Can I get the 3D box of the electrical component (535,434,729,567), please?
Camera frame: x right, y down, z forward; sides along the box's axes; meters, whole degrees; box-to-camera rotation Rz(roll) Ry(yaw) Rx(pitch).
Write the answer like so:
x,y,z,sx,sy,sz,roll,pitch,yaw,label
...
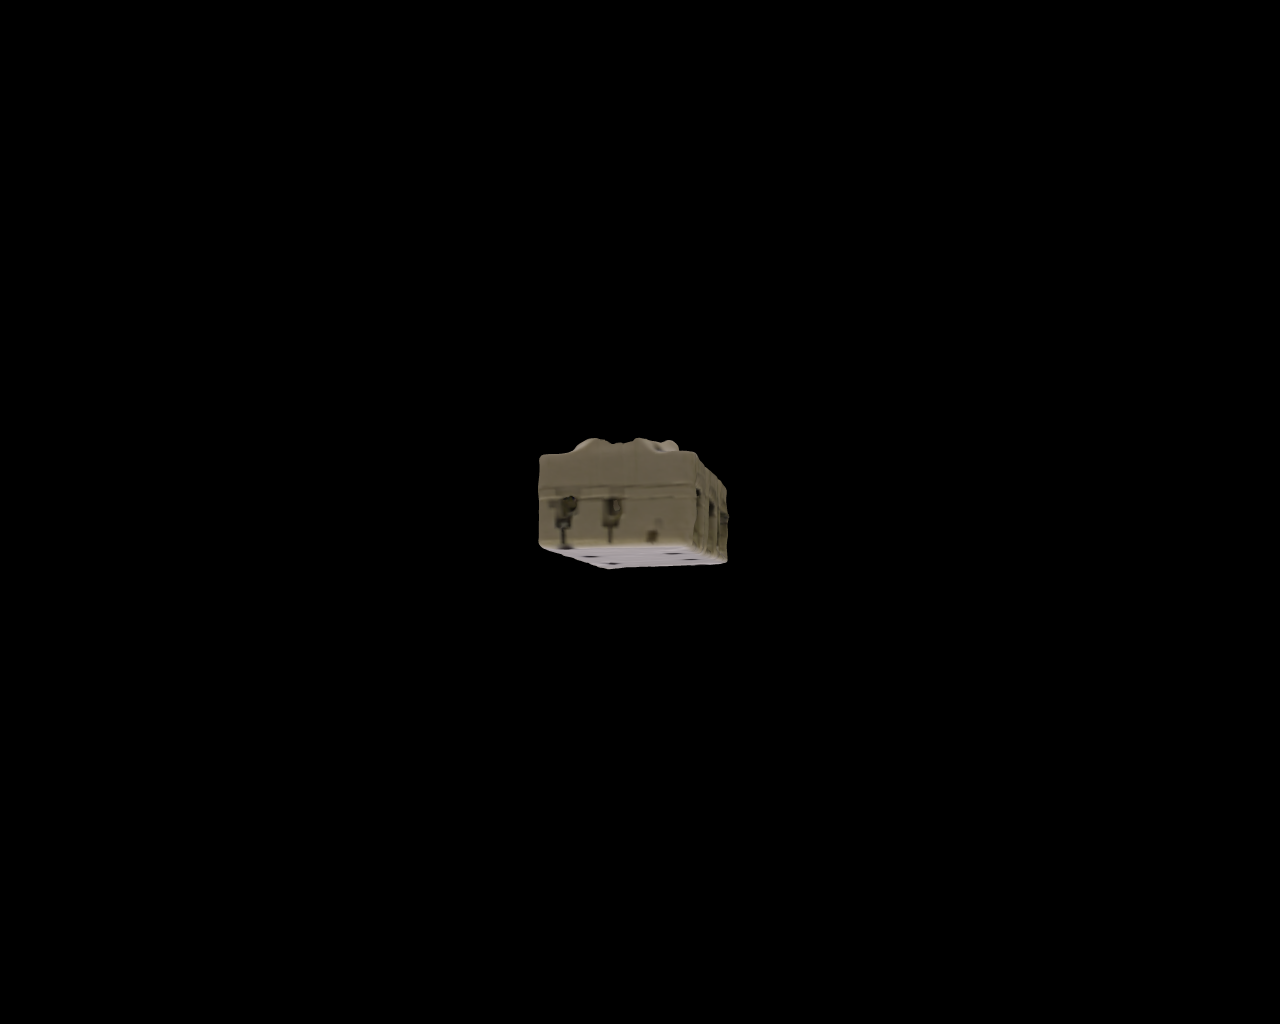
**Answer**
x,y,z,sx,sy,sz,roll,pitch,yaw,label
0.001,-0.003,0.650,0.089,0.061,0.150,-1,-7,11,electrical component
